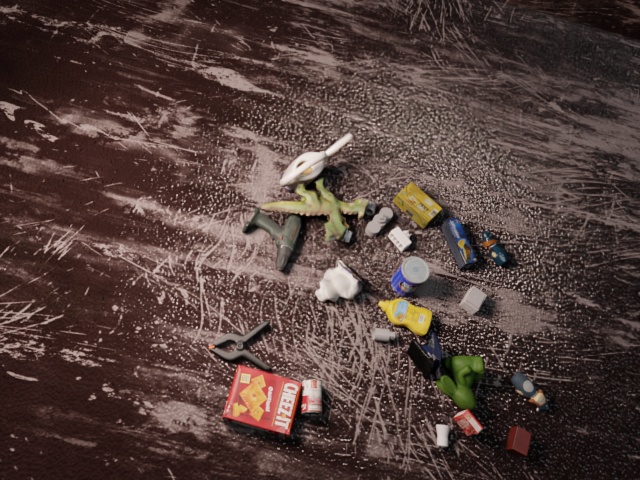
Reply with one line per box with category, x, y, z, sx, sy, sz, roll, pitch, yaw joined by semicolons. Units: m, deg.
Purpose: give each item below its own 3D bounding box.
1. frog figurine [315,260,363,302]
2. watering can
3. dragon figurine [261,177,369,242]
frog figurine;0.067;0.166;1.848;0.137;0.123;0.158;41;98;3
watering can;-0.029;-0.293;2.002;0.352;0.222;0.104;-37;94;-27
dragon figurine;0.006;-0.097;1.929;0.414;0.119;0.246;-22;63;-29
